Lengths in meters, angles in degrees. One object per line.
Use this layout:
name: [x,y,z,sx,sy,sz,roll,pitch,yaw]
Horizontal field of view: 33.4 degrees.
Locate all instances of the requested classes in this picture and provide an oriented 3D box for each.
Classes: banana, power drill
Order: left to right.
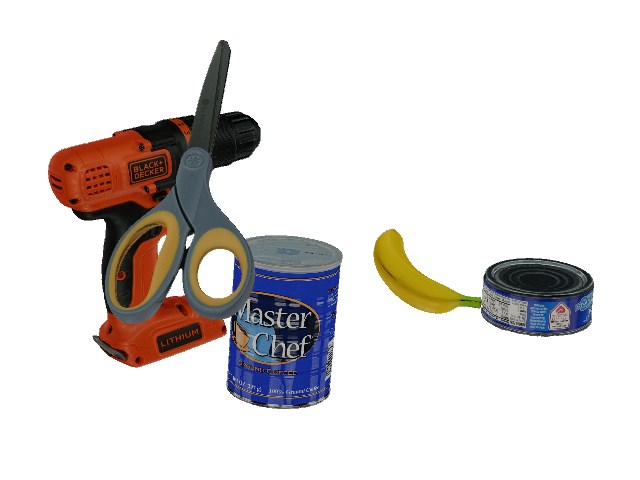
power drill: [-0.122,-0.005,0.862,0.184,0.188,0.057,-18,24,-34]
banana: [0.100,0.037,1.202,0.069,0.037,0.198,2,24,-29]

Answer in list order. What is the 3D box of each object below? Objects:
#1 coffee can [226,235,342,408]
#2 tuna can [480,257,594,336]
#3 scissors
coffee can: [-0.036,0.076,1.020,0.103,0.140,0.103,4,15,-1]
tuna can: [0.169,0.043,0.832,0.086,0.034,0.086,0,19,0]
scissors: [-0.061,-0.034,0.648,0.096,0.201,0.016,19,-24,16]
